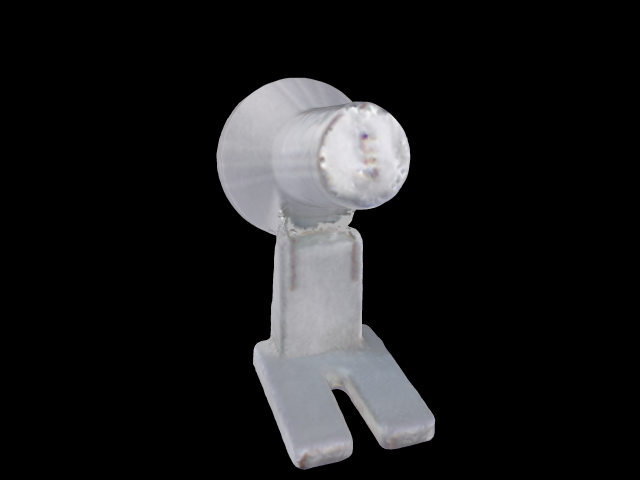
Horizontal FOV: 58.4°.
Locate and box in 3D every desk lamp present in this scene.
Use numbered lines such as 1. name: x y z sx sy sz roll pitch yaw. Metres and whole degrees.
1. desk lamp: 0.004 0.001 0.400 0.118 0.214 0.202 -8 26 -17
